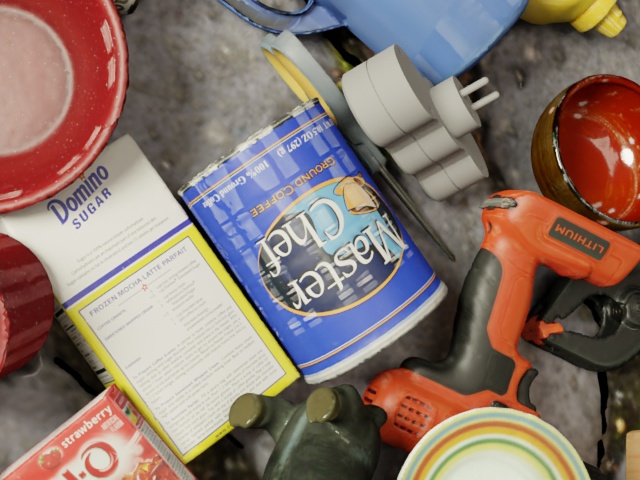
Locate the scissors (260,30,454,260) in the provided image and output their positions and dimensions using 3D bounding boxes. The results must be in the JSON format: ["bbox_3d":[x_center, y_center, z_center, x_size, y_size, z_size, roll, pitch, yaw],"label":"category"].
[{"bbox_3d":[0.021,-0.067,0.709,0.016,0.096,0.201,-42,129,-2],"label":"scissors"}]

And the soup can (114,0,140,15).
[{"bbox_3d":[-0.156,-0.178,0.635,0.102,0.069,0.068,10,74,-23],"label":"soup can"}]

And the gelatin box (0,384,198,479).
[{"bbox_3d":[-0.123,0.134,0.574,0.089,0.030,0.073,-38,97,5],"label":"gelatin box"}]

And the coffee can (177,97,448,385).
[{"bbox_3d":[-0.004,0.001,0.641,0.102,0.103,0.140,-36,94,-27],"label":"coffee can"}]

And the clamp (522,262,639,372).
[{"bbox_3d":[0.226,0.058,0.769,0.171,0.039,0.120,-20,82,-21],"label":"clamp"}]

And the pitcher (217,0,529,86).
[{"bbox_3d":[0.015,-0.207,0.696,0.242,0.149,0.144,43,47,-13],"label":"pitcher"}]

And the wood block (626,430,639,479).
[{"bbox_3d":[0.298,0.164,0.681,0.090,0.206,0.091,11,73,-22],"label":"wood block"}]

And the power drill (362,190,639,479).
[{"bbox_3d":[0.138,0.076,0.691,0.184,0.057,0.187,26,82,-15],"label":"power drill"}]

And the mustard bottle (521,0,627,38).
[{"bbox_3d":[0.153,-0.217,0.791,0.191,0.058,0.096,38,61,-12],"label":"mustard bottle"}]

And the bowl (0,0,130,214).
[{"bbox_3d":[-0.185,-0.092,0.591,0.162,0.055,0.162,0,89,-5],"label":"bowl"}]

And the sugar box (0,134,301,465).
[{"bbox_3d":[-0.101,0.037,0.621,0.093,0.048,0.176,-36,90,-25],"label":"sugar box"}]

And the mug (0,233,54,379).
[{"bbox_3d":[-0.195,0.029,0.545,0.093,0.081,0.117,-43,89,9],"label":"mug"}]
